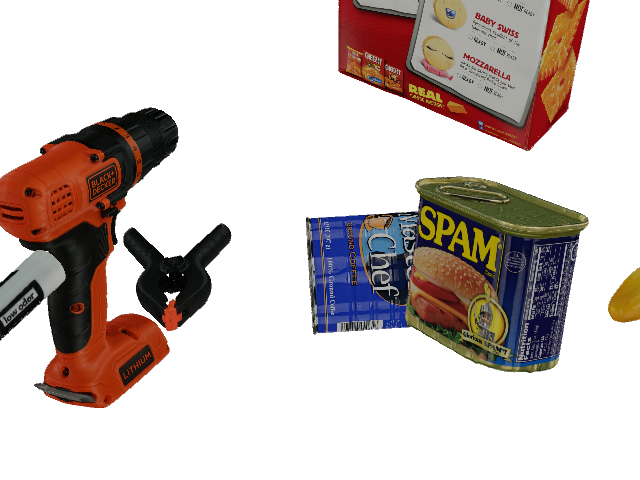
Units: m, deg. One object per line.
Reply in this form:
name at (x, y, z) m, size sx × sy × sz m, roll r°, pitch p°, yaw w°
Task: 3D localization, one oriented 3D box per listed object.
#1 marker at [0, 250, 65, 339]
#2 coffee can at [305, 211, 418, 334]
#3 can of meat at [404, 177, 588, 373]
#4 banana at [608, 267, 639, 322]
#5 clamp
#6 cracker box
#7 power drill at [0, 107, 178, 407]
marker at (-0.153, 0.047, 0.447) m, size 0.020 × 0.020 × 0.121 m, roll 0°, pitch 36°, yaw 38°
coffee can at (0.060, 0.026, 0.927) m, size 0.140 × 0.103 × 0.103 m, roll -4°, pitch 0°, yaw -1°
can of meat at (0.093, 0.017, 0.593) m, size 0.057 × 0.084 × 0.102 m, roll -5°, pitch 20°, yaw -32°
banana at (0.292, 0.023, 0.739) m, size 0.198 × 0.037 × 0.069 m, roll -3°, pitch 34°, yaw 1°
clamp at (-0.148, 0.032, 1.154) m, size 0.120 × 0.039 × 0.171 m, roll -13°, pitch 38°, yaw -6°
cracker box at (0.096, -0.186, 0.711) m, size 0.164 × 0.214 × 0.072 m, roll 27°, pitch 50°, yaw 26°
power drill at (-0.154, 0.009, 0.765) m, size 0.057 × 0.188 × 0.184 m, roll 8°, pitch 25°, yaw 25°
